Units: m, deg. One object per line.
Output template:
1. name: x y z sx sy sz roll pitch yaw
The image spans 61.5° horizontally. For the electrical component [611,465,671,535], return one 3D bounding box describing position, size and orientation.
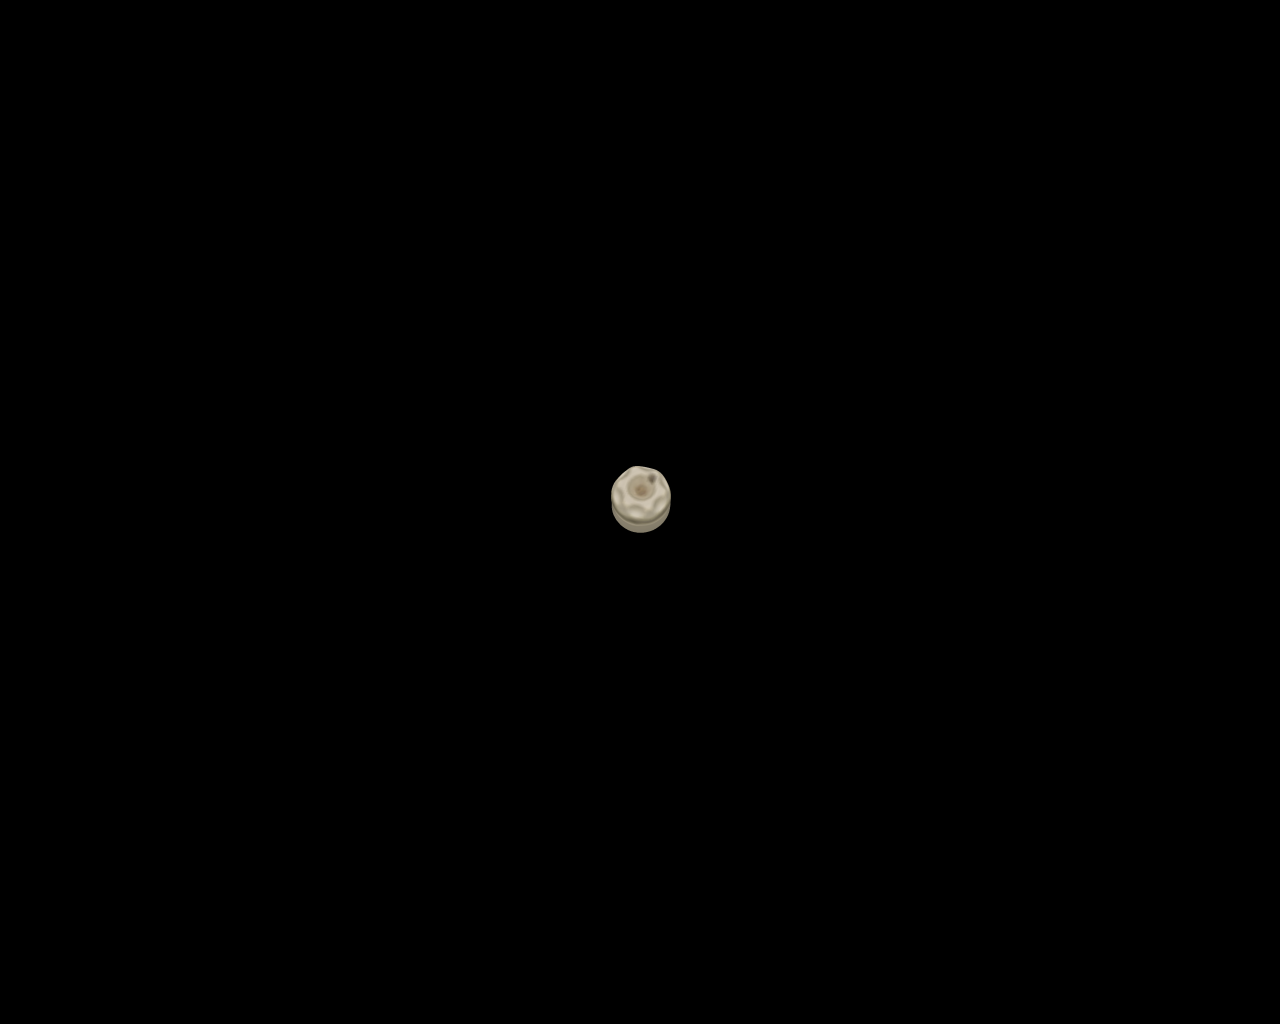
1. electrical component: 0.001 -0.003 0.650 0.035 0.035 0.061 0 -23 0
